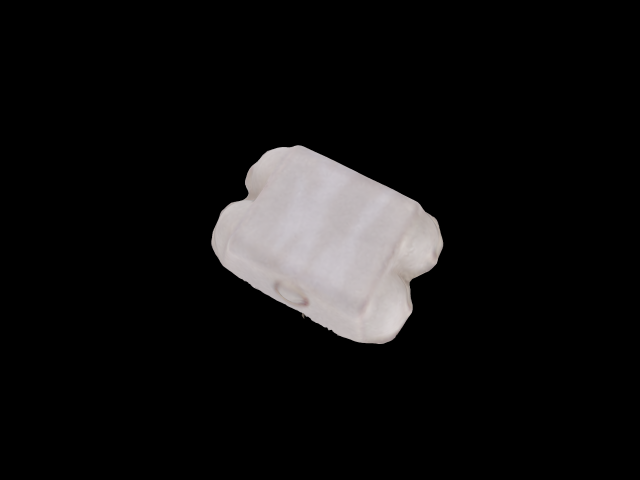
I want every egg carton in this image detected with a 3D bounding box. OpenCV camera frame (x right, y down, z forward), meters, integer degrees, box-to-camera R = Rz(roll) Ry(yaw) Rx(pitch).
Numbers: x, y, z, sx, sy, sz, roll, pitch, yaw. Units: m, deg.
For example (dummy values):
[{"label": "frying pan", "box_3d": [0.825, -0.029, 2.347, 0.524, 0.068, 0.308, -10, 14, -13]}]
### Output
[{"label": "egg carton", "box_3d": [0.004, 0.001, 0.400, 0.150, 0.069, 0.107, 26, 69, 11]}]
